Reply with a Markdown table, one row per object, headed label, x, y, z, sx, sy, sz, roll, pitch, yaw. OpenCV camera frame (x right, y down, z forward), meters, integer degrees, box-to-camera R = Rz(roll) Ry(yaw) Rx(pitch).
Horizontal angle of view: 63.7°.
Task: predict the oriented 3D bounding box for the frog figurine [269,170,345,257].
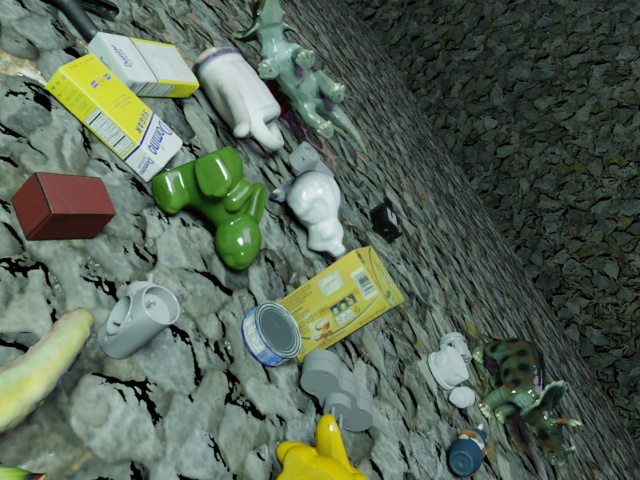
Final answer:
| label | x | y | z | sx | sy | sz | roll | pitch | yaw |
| --- | --- | --- | --- | --- | --- | --- | --- | --- | --- |
| frog figurine | 0.003 | -0.048 | 0.960 | 0.161 | 0.122 | 0.136 | 49 | 3 | 18 |

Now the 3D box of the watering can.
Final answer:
| label | x | y | z | sx | sy | sz | roll | pitch | yaw |
| --- | --- | --- | --- | --- | --- | --- | --- | --- | --- |
| watering can | -0.150 | -0.261 | 0.952 | 0.224 | 0.103 | 0.350 | 53 | 9 | -2 |

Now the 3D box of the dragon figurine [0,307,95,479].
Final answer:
| label | x | y | z | sx | sy | sz | roll | pitch | yaw |
| --- | --- | --- | --- | --- | --- | --- | --- | --- | --- |
| dragon figurine | -0.289 | 0.141 | 0.243 | 0.241 | 0.120 | 0.420 | 33 | 29 | -22 |
